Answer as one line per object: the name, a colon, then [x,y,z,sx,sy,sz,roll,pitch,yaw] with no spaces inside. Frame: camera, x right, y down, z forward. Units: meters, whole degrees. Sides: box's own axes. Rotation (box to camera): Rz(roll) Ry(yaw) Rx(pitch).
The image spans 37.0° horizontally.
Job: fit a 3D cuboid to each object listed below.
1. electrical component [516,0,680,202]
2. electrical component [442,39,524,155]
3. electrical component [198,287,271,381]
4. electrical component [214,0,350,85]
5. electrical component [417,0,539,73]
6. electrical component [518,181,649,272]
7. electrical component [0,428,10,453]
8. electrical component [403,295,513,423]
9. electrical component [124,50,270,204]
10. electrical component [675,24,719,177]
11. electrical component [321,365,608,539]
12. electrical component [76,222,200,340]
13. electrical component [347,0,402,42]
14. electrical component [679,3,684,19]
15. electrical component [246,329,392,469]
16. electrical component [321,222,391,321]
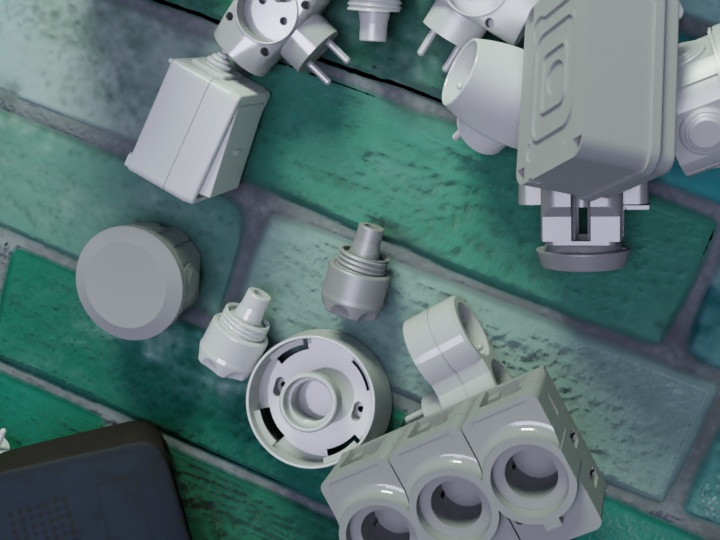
electrical component: [0.132,-0.101,0.598,0.057,0.078,0.113,9,77,-17]
electrical component: [0.086,-0.097,0.665,0.077,0.043,0.079,22,148,-16]
electrical component: [-0.083,0.042,0.749,0.043,0.043,0.062,31,106,7]
electrical component: [-0.041,-0.155,0.694,0.079,0.044,0.077,45,109,0]
electrical component: [0.065,-0.161,0.664,0.077,0.044,0.079,34,108,6]
electrical component: [0.138,-0.030,0.665,0.078,0.058,0.057,1,99,15]
electrical component: [-0.293,0.146,0.824,0.138,0.052,0.073,30,108,7]
electrical component: [0.066,0.093,0.714,0.074,0.052,0.138,-30,93,19]
electrical component: [-0.101,-0.098,0.714,0.061,0.062,0.096,30,108,7]
electrical component: [0.202,-0.097,0.622,0.051,0.080,0.080,-20,96,24]
electrical component: [0.063,0.135,0.662,0.150,0.062,0.089,-27,95,20]
electrical component: [-0.154,0.005,0.756,0.080,0.051,0.080,3,103,15]
electrical component: [0.010,-0.175,0.676,0.043,0.043,0.062,6,105,14]
electrical component: [0.163,-0.168,0.641,0.035,0.035,0.061,-35,89,19]
electrical component: [-0.029,0.090,0.746,0.099,0.064,0.099,0,88,11]
electrical component: [0.000,0.000,0.717,0.043,0.043,0.062,18,105,11]
